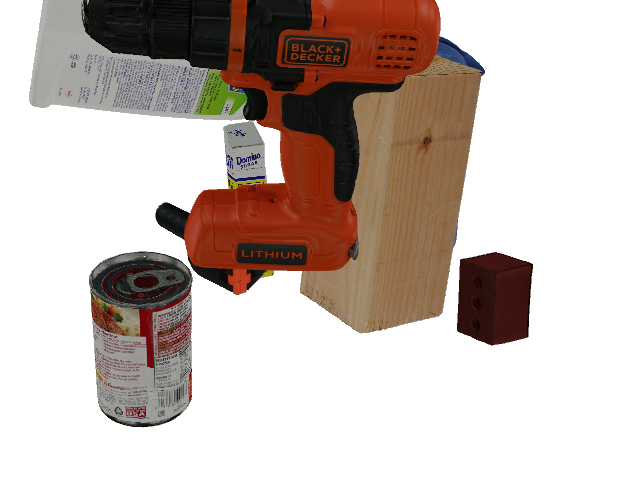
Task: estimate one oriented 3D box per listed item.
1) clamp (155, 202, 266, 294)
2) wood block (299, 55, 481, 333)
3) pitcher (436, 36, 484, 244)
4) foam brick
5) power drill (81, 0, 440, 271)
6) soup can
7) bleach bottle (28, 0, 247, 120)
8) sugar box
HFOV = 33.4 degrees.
[{"bbox_3d":[-0.081,-0.003,1.019,0.120,0.039,0.172,-15,32,-16],"label":"clamp"},{"bbox_3d":[0.053,-0.043,0.852,0.090,0.206,0.090,-9,26,-36],"label":"wood block"},{"bbox_3d":[0.083,-0.089,1.153,0.149,0.243,0.144,21,46,29],"label":"pitcher"},{"bbox_3d":[0.171,0.057,1.048,0.051,0.078,0.053,-11,19,-34],"label":"foam brick"},{"bbox_3d":[-0.037,-0.064,0.598,0.184,0.057,0.188,3,-44,-6],"label":"power drill"},{"bbox_3d":[-0.121,0.068,0.732,0.068,0.102,0.068,2,30,-2],"label":"soup can"},{"bbox_3d":[-0.105,-0.136,0.877,0.250,0.068,0.103,9,-31,-16],"label":"bleach bottle"},{"bbox_3d":[-0.090,-0.049,1.320,0.048,0.176,0.093,-10,24,-9],"label":"sugar box"}]
